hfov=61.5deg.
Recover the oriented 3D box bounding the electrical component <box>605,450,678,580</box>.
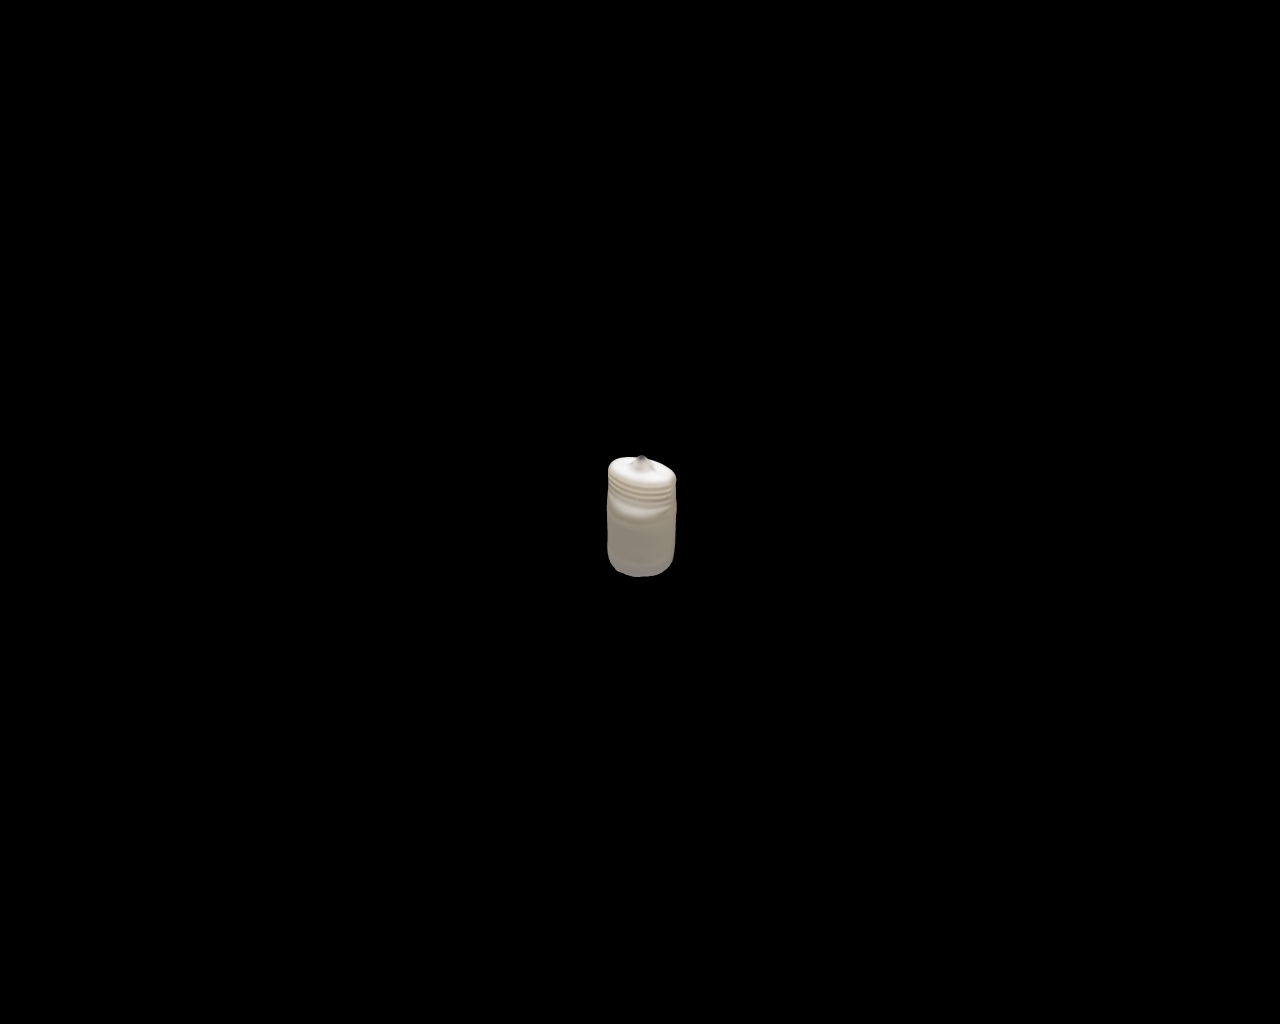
[{"bbox_3d":[0.001,-0.003,0.650,0.043,0.080,0.043,0,40,0],"label":"electrical component"}]
